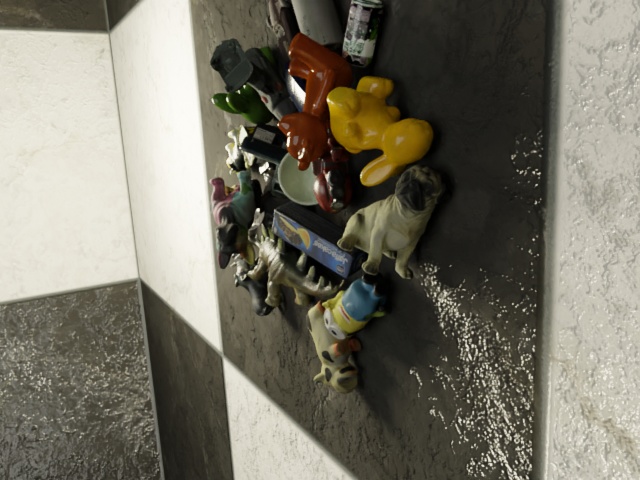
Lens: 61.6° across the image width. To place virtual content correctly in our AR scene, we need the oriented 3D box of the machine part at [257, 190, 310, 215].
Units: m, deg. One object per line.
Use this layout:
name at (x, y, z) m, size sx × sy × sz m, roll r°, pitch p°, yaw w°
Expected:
machine part at (-0.083, -0.079, 1.227) m, size 0.139 × 0.084 × 0.039 m, roll 11°, pitch 146°, yaw 37°

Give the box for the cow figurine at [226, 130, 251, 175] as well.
cow figurine at (-0.206, -0.217, 1.427) m, size 0.167 × 0.068 × 0.098 m, roll 123°, pitch 131°, yaw -62°

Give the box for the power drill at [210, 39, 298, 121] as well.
power drill at (-0.118, -0.318, 1.111) m, size 0.086 × 0.207 × 0.232 m, roll -39°, pitch 72°, yaw 24°

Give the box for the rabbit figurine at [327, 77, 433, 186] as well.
rabbit figurine at (0.101, -0.167, 0.872) m, size 0.173 × 0.122 × 0.162 m, roll 27°, pitch 127°, yaw 33°

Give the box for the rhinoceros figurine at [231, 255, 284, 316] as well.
rhinoceros figurine at (-0.173, 0.112, 1.430) m, size 0.190 × 0.112 × 0.073 m, roll 64°, pitch 150°, yaw 12°

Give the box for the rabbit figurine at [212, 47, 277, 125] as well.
rabbit figurine at (-0.166, -0.350, 1.266) m, size 0.121 × 0.159 × 0.170 m, roll 6°, pitch 119°, yaw 50°

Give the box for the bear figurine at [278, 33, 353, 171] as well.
bear figurine at (-0.026, -0.230, 0.933) m, size 0.195 × 0.132 × 0.120 m, roll -63°, pitch 0°, yaw -3°

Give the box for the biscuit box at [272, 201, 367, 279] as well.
biscuit box at (-0.002, -0.003, 1.076) m, size 0.203 × 0.063 × 0.059 m, roll 31°, pitch 129°, yaw 26°

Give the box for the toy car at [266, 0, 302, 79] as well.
toy car at (-0.070, -0.430, 1.150) m, size 0.089 × 0.053 × 0.202 m, roll -32°, pitch 70°, yaw 56°

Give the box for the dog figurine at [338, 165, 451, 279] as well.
dog figurine at (0.123, -0.053, 0.898) m, size 0.173 × 0.121 × 0.190 m, roll 42°, pitch 119°, yaw 43°

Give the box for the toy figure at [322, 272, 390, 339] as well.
toy figure at (0.075, 0.129, 1.034) m, size 0.180 × 0.089 × 0.082 m, roll -53°, pitch 40°, yaw 41°

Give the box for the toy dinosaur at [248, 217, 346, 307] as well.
toy dinosaur at (-0.074, 0.056, 1.247) m, size 0.472 × 0.105 × 0.198 m, roll 33°, pitch 125°, yaw 51°

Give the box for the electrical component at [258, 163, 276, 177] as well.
electrical component at (-0.135, -0.194, 1.361) m, size 0.063 × 0.021 × 0.094 m, roll -33°, pitch 69°, yaw 58°

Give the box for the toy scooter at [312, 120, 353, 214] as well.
toy scooter at (0.026, -0.130, 1.005) m, size 0.135 × 0.075 × 0.183 m, roll -119°, pitch 22°, yaw -72°

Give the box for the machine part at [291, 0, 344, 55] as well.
machine part at (-0.007, -0.422, 1.011) m, size 0.079 × 0.079 × 0.243 m, roll -31°, pitch 71°, yaw 59°

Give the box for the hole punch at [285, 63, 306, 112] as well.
hole punch at (-0.020, -0.286, 1.070) m, size 0.142 × 0.092 × 0.115 m, roll 56°, pitch 146°, yaw 31°

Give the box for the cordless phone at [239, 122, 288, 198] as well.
cordless phone at (-0.114, -0.166, 1.227) m, size 0.184 × 0.147 × 0.089 m, roll 113°, pitch 176°, yaw -58°

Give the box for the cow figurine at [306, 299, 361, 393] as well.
cow figurine at (0.025, 0.232, 1.147) m, size 0.127 × 0.085 × 0.195 m, roll -40°, pitch 66°, yaw 50°

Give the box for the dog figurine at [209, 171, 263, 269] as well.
dog figurine at (-0.194, -0.039, 1.268) m, size 0.191 × 0.109 × 0.219 m, roll 50°, pitch -146°, yaw -74°
